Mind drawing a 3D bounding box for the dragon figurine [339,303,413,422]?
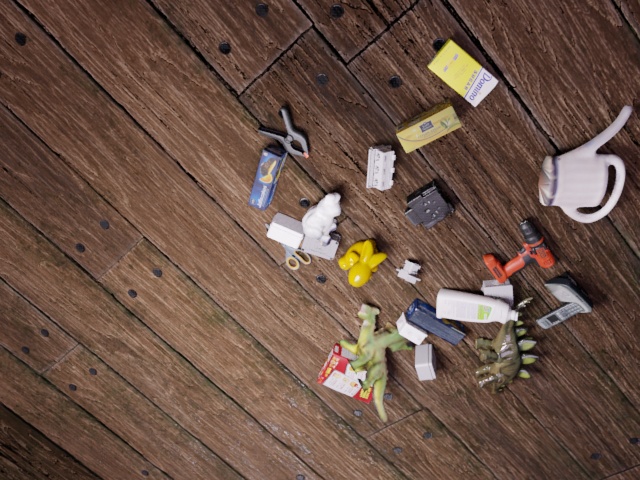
[{"bbox_3d":[0.220,0.406,1.797,0.243,0.408,0.122,-30,9,-7],"label":"dragon figurine"}]

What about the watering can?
[{"bbox_3d":[0.735,-0.205,1.439,0.224,0.341,0.106,0,27,10],"label":"watering can"}]

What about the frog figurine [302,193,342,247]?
[{"bbox_3d":[0.005,-0.080,1.595,0.124,0.155,0.140,28,53,25],"label":"frog figurine"}]
